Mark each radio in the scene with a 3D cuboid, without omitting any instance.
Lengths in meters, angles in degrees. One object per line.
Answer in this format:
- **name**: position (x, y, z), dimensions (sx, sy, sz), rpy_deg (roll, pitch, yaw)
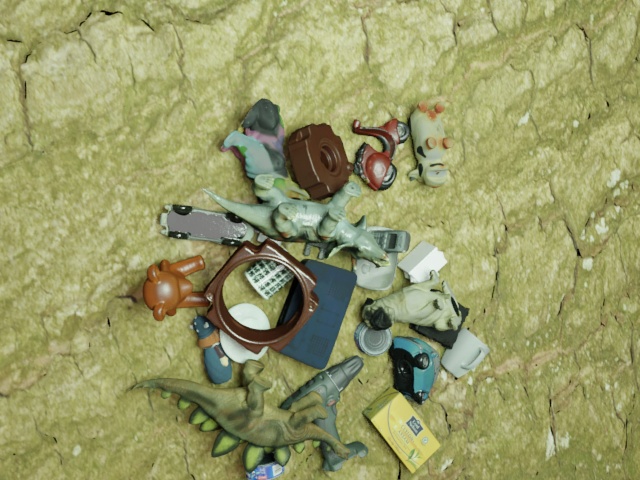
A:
- **radio**: position (-0.015, 0.161, 1.210), dimensions (0.131, 0.073, 0.229), rpy_deg (22, 82, -13)

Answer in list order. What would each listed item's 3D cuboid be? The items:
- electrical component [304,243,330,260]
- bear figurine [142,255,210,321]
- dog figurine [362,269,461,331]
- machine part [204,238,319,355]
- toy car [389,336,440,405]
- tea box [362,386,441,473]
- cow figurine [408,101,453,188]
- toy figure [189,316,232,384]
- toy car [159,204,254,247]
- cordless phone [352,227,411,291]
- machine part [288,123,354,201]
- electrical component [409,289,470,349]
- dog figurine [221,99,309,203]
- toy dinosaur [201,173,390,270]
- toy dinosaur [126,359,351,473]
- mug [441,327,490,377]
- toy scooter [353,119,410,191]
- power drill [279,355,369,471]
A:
- **electrical component**: position (-0.003, -0.004, 1.242), dimensions (0.063, 0.021, 0.094), rpy_deg (17, 85, -14)
- **bear figurine**: position (-0.285, 0.092, 1.074), dimensions (0.132, 0.196, 0.120), rpy_deg (-10, 88, -16)
- **dog figurine**: position (0.209, 0.168, 1.226), dimensions (0.191, 0.121, 0.172), rpy_deg (-25, 124, 26)
- **machine part**: position (-0.118, 0.114, 1.093), dimensions (0.201, 0.087, 0.201), rpy_deg (40, 93, -9)
- **toy car**: position (0.234, 0.296, 1.261), dimensions (0.103, 0.109, 0.161), rpy_deg (-14, 102, -33)
- **tea box**: position (0.190, 0.443, 1.261), dimensions (0.098, 0.068, 0.169), rpy_deg (-40, 98, -12)
- **cow figurine**: position (0.256, -0.216, 1.277), dimensions (0.085, 0.127, 0.195), rpy_deg (-6, 76, -16)
- **toy figure**: position (-0.233, 0.232, 1.155), dimensions (0.064, 0.058, 0.154), rpy_deg (-15, 96, 11)
- **toy car**: position (-0.243, -0.030, 1.161), dimensions (0.202, 0.056, 0.073), rpy_deg (8, 93, -14)
- **cordless phone**: position (0.150, 0.043, 1.199), dimensions (0.089, 0.184, 0.146), rpy_deg (12, 86, -19)
- **machine part**: position (0.005, -0.174, 1.184), dimensions (0.179, 0.056, 0.179), rpy_deg (26, 56, -47)
- **electrical component**: position (0.280, 0.184, 1.297), dimensions (0.134, 0.058, 0.115), rpy_deg (28, 80, -13)
- **dog figurine**: position (-0.101, -0.176, 1.179), dimensions (0.219, 0.108, 0.191), rpy_deg (41, 76, -15)
- **toy dinosaur**: position (-0.045, -0.039, 1.129), dimensions (0.405, 0.192, 0.131), rpy_deg (11, 54, -8)
- **toy dinosaur**: position (-0.154, 0.357, 1.104), dimensions (0.471, 0.105, 0.198), rpy_deg (28, 95, -5)
- **mug**: position (0.350, 0.281, 1.293), dimensions (0.080, 0.110, 0.107), rpy_deg (39, 93, -20)
- **toy scooter**: position (0.125, -0.211, 1.255), dimensions (0.135, 0.075, 0.184), rpy_deg (22, 80, -14)
- **power drill**: position (0.035, 0.398, 1.215), dimensions (0.232, 0.086, 0.207), rpy_deg (-25, 99, -13)
